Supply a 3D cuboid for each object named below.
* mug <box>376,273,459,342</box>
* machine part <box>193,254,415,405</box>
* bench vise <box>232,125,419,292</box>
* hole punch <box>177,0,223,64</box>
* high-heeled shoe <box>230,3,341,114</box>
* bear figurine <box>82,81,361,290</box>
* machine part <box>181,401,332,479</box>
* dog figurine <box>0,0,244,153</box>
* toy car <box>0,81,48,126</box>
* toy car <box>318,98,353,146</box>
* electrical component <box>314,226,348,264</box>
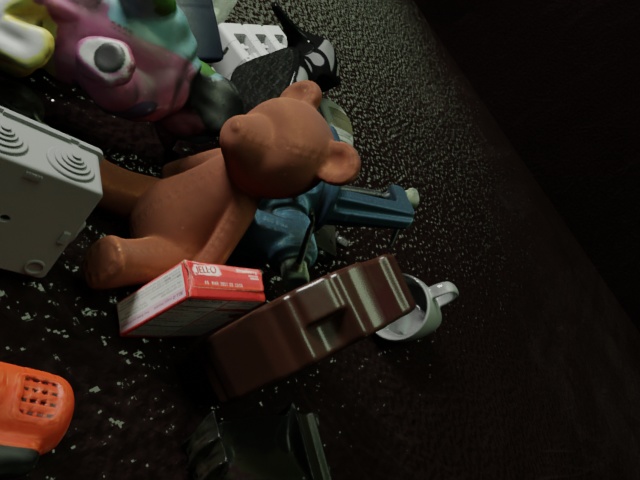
[{"bbox_3d":[0.123,0.083,0.680,0.107,0.109,0.081,27,33,-61],"label":"mug"},{"bbox_3d":[-0.010,0.072,0.431,0.179,0.179,0.056,-10,71,-58],"label":"machine part"},{"bbox_3d":[0.010,-0.041,0.578,0.240,0.128,0.224,6,39,-24],"label":"bench vise"},{"bbox_3d":[-0.170,-0.228,0.554,0.116,0.092,0.142,-28,111,-60],"label":"hole punch"},{"bbox_3d":[-0.022,-0.158,0.601,0.145,0.086,0.249,48,36,-44],"label":"high-heeled shoe"},{"bbox_3d":[-0.080,-0.047,0.413,0.132,0.196,0.120,16,45,-56],"label":"bear figurine"},{"bbox_3d":[-0.041,0.168,0.419,0.138,0.039,0.084,24,46,-44],"label":"machine part"},{"bbox_3d":[-0.164,-0.148,0.454,0.192,0.108,0.219,16,-7,2],"label":"dog figurine"},{"bbox_3d":[-0.270,-0.101,0.348,0.201,0.056,0.073,35,41,-27],"label":"toy car"},{"bbox_3d":[-0.009,-0.133,0.707,0.109,0.103,0.162,17,44,-45],"label":"toy car"},{"bbox_3d":[-0.001,-0.002,0.660,0.094,0.021,0.063,29,38,-31],"label":"electrical component"}]
